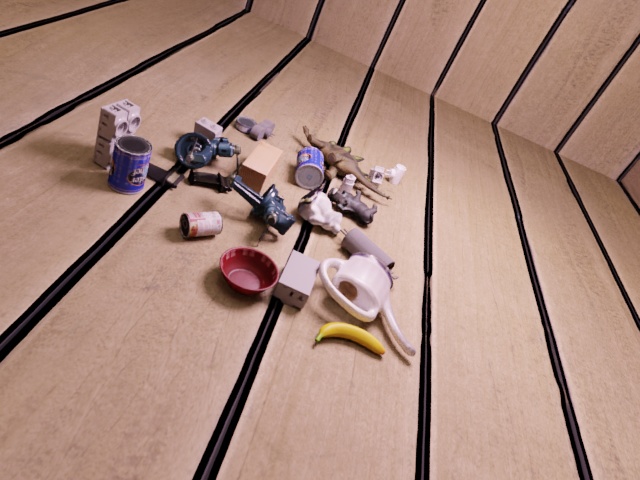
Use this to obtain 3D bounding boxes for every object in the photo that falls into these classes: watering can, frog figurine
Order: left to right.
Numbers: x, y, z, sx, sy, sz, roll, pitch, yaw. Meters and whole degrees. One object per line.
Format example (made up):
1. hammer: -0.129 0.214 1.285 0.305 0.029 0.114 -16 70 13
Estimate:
1. frog figurine: 0.005 -0.086 1.705 0.158 0.122 0.140 58 20 -17
2. watering can: 0.148 0.161 1.447 0.348 0.102 0.228 40 35 3
